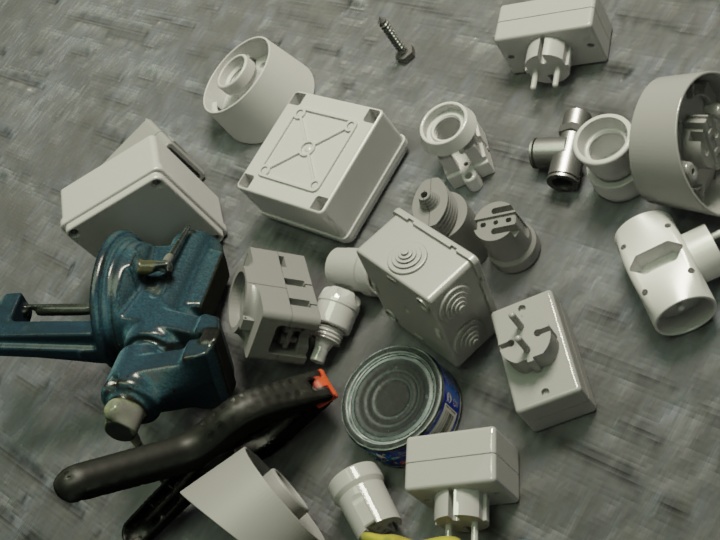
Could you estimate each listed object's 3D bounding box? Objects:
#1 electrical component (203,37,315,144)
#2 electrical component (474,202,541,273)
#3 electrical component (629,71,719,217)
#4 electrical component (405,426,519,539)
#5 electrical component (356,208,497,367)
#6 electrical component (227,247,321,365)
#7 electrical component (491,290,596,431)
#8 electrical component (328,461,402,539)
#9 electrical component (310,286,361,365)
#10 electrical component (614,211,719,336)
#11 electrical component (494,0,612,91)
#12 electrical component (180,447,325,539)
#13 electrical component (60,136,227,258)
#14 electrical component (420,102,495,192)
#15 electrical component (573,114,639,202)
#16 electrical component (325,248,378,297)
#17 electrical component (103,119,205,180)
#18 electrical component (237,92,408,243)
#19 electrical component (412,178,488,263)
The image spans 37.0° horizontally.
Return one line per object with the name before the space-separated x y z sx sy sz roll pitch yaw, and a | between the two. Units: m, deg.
electrical component | -0.101 -0.174 1.039 0.099 0.064 0.099 -28 43 30
electrical component | 0.110 -0.025 0.812 0.040 0.046 0.040 -15 55 23
electrical component | 0.232 -0.088 0.745 0.064 0.099 0.099 9 67 42
electrical component | 0.069 0.152 0.725 0.066 0.047 0.076 -12 56 25
electrical component | 0.050 0.014 0.790 0.048 0.099 0.100 -42 48 -14
electrical component | -0.072 0.027 0.862 0.089 0.056 0.050 -109 35 -51
electrical component | 0.119 0.054 0.737 0.047 0.075 0.083 -23 52 18
electrical component | 0.005 0.166 0.763 0.040 0.040 0.046 -36 55 7
electrical component | -0.024 0.045 0.858 0.035 0.035 0.061 9 69 35
electrical component | 0.224 -0.006 0.732 0.079 0.043 0.077 -27 51 15
electrical component | 0.156 -0.179 0.879 0.083 0.047 0.075 -2 61 30
electrical component | -0.074 0.176 0.766 0.064 0.099 0.099 -41 49 -5
electrical component | -0.196 -0.050 0.975 0.109 0.108 0.056 -29 48 13
electrical component | 0.079 -0.104 0.874 0.048 0.055 0.066 -22 52 18
electrical component | 0.187 -0.082 0.794 0.045 0.055 0.045 -15 55 23
electrical component | 0.000 0.000 0.869 0.046 0.040 0.040 6 65 40
electrical component | -0.206 -0.084 1.032 0.096 0.061 0.061 -46 49 -1
electrical component | -0.032 -0.090 0.933 0.109 0.056 0.108 20 73 38
electrical component | 0.066 -0.037 0.823 0.043 0.081 0.043 -15 55 23
